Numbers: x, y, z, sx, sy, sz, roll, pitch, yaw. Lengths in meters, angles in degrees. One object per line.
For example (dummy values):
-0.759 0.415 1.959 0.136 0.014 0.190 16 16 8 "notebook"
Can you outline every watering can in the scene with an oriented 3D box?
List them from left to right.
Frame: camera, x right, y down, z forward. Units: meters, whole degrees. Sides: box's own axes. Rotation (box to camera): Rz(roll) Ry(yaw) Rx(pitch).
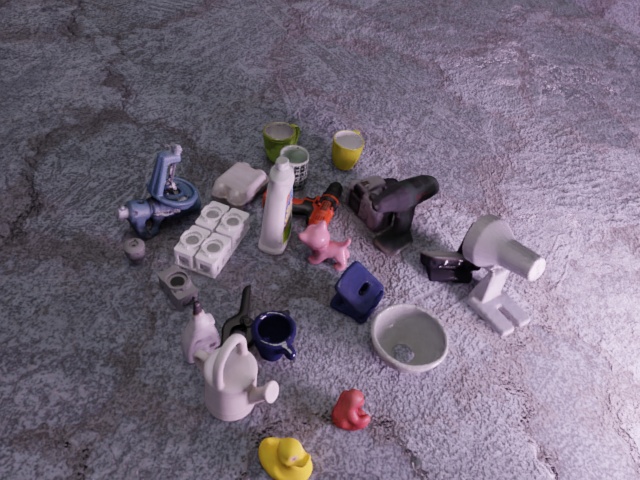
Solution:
-0.158 0.248 1.061 0.173 0.194 0.101 9 46 0 "watering can"

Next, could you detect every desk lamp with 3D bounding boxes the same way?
0.413 0.073 1.303 0.118 0.213 0.202 -23 54 -27 "desk lamp"

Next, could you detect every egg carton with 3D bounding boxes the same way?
-0.210 -0.142 1.506 0.107 0.069 0.150 26 49 15 "egg carton"

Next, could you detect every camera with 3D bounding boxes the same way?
0.160 -0.116 1.519 0.137 0.101 0.143 -21 53 -26 "camera"

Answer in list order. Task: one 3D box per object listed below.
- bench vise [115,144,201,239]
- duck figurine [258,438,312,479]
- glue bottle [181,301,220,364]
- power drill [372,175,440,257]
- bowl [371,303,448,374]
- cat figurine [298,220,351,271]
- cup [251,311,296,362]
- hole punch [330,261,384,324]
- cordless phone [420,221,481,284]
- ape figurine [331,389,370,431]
-0.373 -0.111 1.347 0.121 0.220 0.208 29 49 18 "bench vise"
-0.060 0.383 1.025 0.104 0.086 0.078 25 48 14 "duck figurine"
-0.238 0.176 1.131 0.078 0.173 0.037 -21 53 -26 "glue bottle"
0.195 -0.063 1.400 0.230 0.208 0.075 -33 59 -33 "power drill"
0.184 0.222 1.223 0.167 0.075 0.167 5 47 -5 "bowl"
0.013 0.005 1.370 0.127 0.118 0.067 11 46 2 "cat figurine"
-0.088 0.215 1.172 0.092 0.095 0.117 -26 56 -29 "cup"
0.090 0.116 1.296 0.101 0.091 0.109 27 49 16 "hole punch"
0.327 0.013 1.366 0.148 0.185 0.094 -1 47 -9 "cordless phone"
0.061 0.320 1.100 0.076 0.092 0.077 -8 49 -16 "ape figurine"
